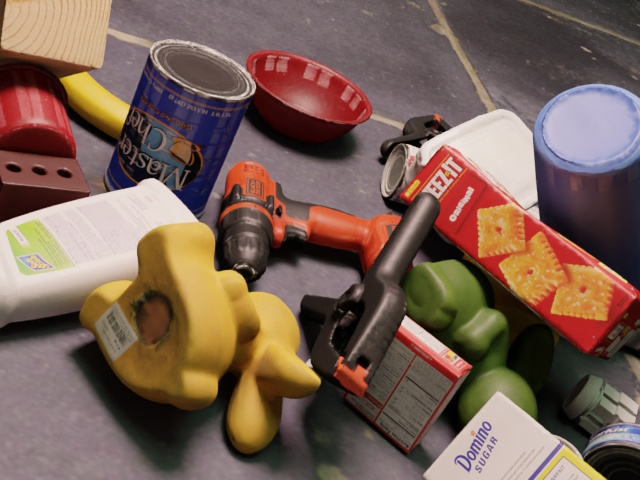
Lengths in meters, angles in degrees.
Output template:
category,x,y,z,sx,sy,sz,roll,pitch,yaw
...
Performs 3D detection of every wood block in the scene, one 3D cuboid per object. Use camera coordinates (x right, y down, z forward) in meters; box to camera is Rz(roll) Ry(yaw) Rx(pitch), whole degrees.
category,x,y,z,sx,sy,sz,roll,pitch,yaw
wood block,-0.274,-0.204,1.002,0.090,0.090,0.206,9,-1,-29

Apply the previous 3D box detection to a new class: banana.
category,x,y,z,sx,sy,sz,roll,pitch,yaw
banana,-0.214,-0.140,1.091,0.198,0.037,0.069,40,51,16

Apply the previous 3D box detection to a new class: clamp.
category,x,y,z,sx,sy,sz,roll,pitch,yaw
clamp,0.149,-0.115,1.347,0.120,0.039,0.171,30,30,4
clamp,0.040,0.048,0.856,0.036,0.165,0.210,40,18,-14

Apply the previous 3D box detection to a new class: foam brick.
category,x,y,z,sx,sy,sz,roll,pitch,yaw
foam brick,-0.244,-0.039,0.904,0.078,0.051,0.053,5,36,-33

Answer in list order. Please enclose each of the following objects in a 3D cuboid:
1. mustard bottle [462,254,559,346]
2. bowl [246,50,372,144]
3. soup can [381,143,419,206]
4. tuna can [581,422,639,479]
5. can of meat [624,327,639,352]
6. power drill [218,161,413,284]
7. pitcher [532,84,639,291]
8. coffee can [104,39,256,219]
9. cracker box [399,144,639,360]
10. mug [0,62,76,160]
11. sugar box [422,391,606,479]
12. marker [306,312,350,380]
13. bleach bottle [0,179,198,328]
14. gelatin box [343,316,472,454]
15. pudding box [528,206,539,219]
category,x,y,z,sx,sy,sz,roll,pitch,yaw
mustard bottle,0.193,0.044,1.109,0.096,0.058,0.191,21,30,-6
bowl,-0.021,-0.162,1.270,0.162,0.055,0.162,20,30,-12
soup can,0.129,-0.065,1.223,0.102,0.069,0.068,17,31,-17
tuna can,0.259,0.198,0.891,0.086,0.086,0.033,34,33,12
can of meat,0.341,0.077,1.178,0.084,0.057,0.102,22,30,-13
power drill,-0.007,0.001,1.021,0.187,0.057,0.184,19,30,-14
pitcher,0.276,-0.049,1.065,0.149,0.242,0.145,33,72,32
coffee can,-0.132,-0.101,0.999,0.102,0.140,0.103,20,30,-12
cracker box,0.191,0.013,0.966,0.214,0.072,0.164,43,9,21
mug,-0.273,-0.092,0.941,0.117,0.093,0.081,-18,49,-10
sugar box,0.173,0.207,0.805,0.176,0.093,0.048,40,-11,24
marker,0.012,0.090,0.935,0.020,0.020,0.121,30,30,6
bleach bottle,-0.212,0.014,0.837,0.250,0.068,0.103,-13,47,-45
gelatin box,0.070,0.116,0.867,0.073,0.089,0.030,38,28,18
pudding box,0.258,0.005,1.244,0.090,0.039,0.113,29,27,5
